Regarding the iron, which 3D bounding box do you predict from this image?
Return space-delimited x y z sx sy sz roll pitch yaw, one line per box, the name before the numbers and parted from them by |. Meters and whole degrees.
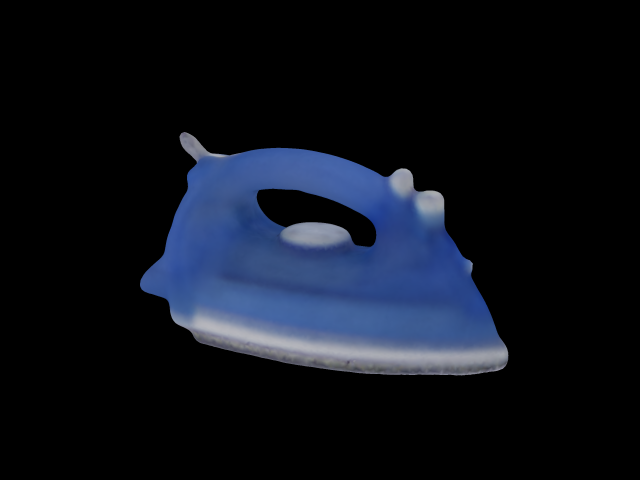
iron | 0.004 0.001 0.400 0.257 0.141 0.119 7 19 21
